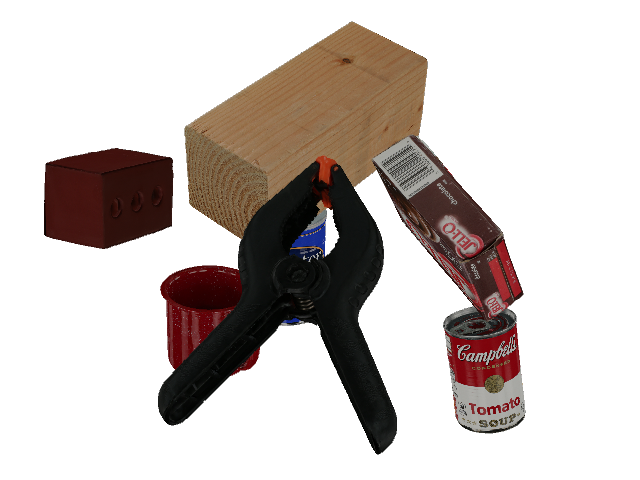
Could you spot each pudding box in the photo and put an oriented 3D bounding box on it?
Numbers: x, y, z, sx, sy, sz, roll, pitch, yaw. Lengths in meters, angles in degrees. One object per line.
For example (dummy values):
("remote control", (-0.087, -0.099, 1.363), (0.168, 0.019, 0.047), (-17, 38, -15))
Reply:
("pudding box", (0.089, -0.009, 0.741), (0.039, 0.114, 0.090), (-34, -35, -2))

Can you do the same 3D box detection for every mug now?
("mug", (-0.099, 0.085, 1.026), (0.117, 0.081, 0.093), (25, 34, 38))

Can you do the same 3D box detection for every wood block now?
("wood block", (-0.009, -0.092, 0.902), (0.091, 0.090, 0.205), (32, 51, 26))

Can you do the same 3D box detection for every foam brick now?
("foam brick", (-0.145, -0.031, 0.736), (0.051, 0.053, 0.078), (12, 19, 27))

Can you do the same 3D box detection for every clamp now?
("clamp", (-0.001, 0.034, 0.561), (0.120, 0.171, 0.039), (16, -28, 10))

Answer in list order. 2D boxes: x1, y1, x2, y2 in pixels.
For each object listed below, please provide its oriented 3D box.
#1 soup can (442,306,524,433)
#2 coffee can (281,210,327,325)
("soup can", (0.155, 0.121, 1.007), (0.068, 0.102, 0.068), (-8, 19, 3))
("coffee can", (-0.044, 0.024, 1.384), (0.103, 0.140, 0.103), (1, 26, -1))
